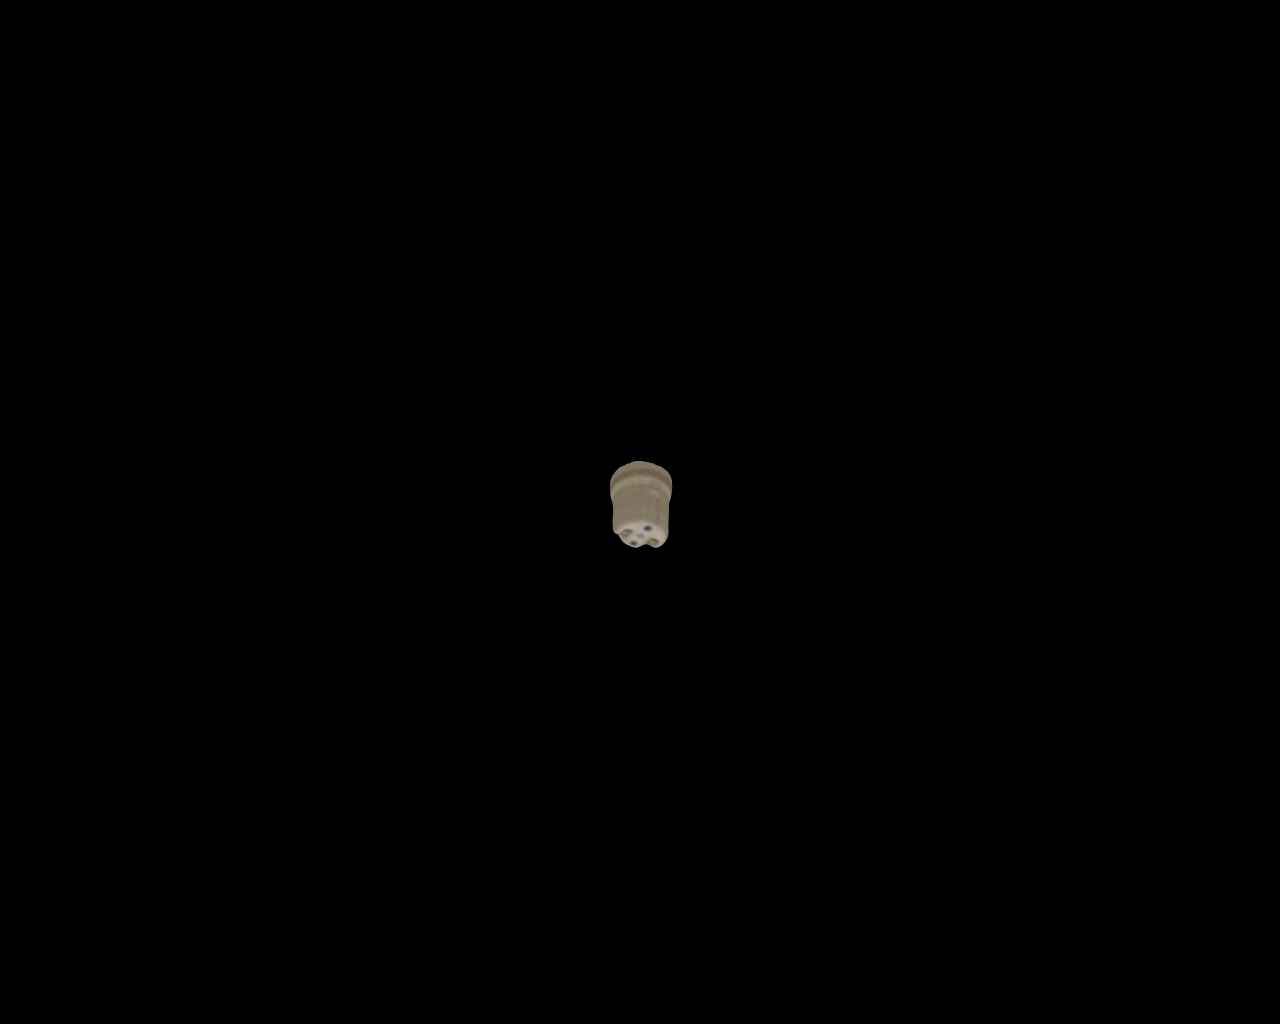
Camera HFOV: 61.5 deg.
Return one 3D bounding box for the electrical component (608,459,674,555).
[{"bbox_3d":[0.001,-0.003,0.650,0.040,0.046,0.040,0,-40,0],"label":"electrical component"}]
